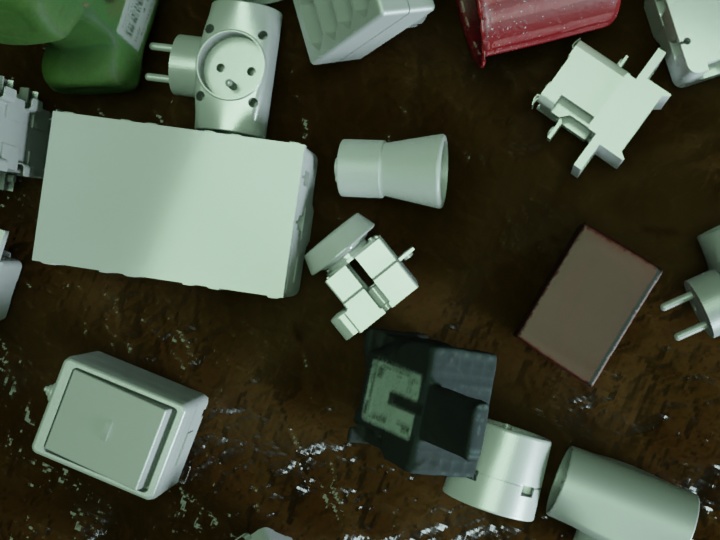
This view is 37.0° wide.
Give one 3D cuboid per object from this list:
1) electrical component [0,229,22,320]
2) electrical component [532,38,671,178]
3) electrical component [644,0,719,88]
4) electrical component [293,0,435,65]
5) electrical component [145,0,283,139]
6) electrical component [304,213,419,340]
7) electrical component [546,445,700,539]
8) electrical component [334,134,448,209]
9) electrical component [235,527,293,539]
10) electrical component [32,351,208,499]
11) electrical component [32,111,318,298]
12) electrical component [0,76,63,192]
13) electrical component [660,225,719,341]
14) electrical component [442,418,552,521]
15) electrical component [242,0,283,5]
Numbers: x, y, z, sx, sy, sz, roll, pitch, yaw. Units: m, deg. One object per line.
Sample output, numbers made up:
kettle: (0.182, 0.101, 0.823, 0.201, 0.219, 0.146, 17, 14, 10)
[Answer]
electrical component: (-0.278, -0.005, 0.661, 0.121, 0.063, 0.078, 18, 92, 6)
electrical component: (0.139, -0.097, 0.627, 0.064, 0.042, 0.081, 36, 93, 7)
electrical component: (0.194, -0.156, 0.615, 0.050, 0.056, 0.089, -17, 88, 6)
electrical component: (0.015, -0.159, 0.630, 0.076, 0.083, 0.047, -15, 88, -32)
electrical component: (-0.091, -0.122, 0.651, 0.079, 0.044, 0.077, 8, 90, 6)
electrical component: (0.000, 0.000, 0.641, 0.066, 0.048, 0.055, -39, 94, 4)
electrical component: (0.146, 0.153, 0.625, 0.077, 0.043, 0.079, 21, 92, 6)
electrical component: (0.018, -0.060, 0.642, 0.065, 0.044, 0.044, 3, 90, 11)
electrical component: (-0.052, 0.189, 0.632, 0.042, 0.081, 0.063, -35, 58, 5)
electrical component: (-0.151, 0.090, 0.648, 0.096, 0.061, 0.061, 21, 92, 6)
electrical component: (-0.107, -0.038, 0.644, 0.150, 0.062, 0.089, 8, 91, 6)
electrical component: (-0.221, -0.080, 0.626, 0.063, 0.121, 0.078, 7, 90, 4)
electrical component: (0.214, 0.014, 0.618, 0.079, 0.043, 0.077, -25, 87, 6)
electrical component: (0.081, 0.114, 0.627, 0.055, 0.055, 0.047, 17, 88, 6)
electrical component: (-0.044, -0.208, 0.646, 0.079, 0.044, 0.077, -16, 88, 6)
